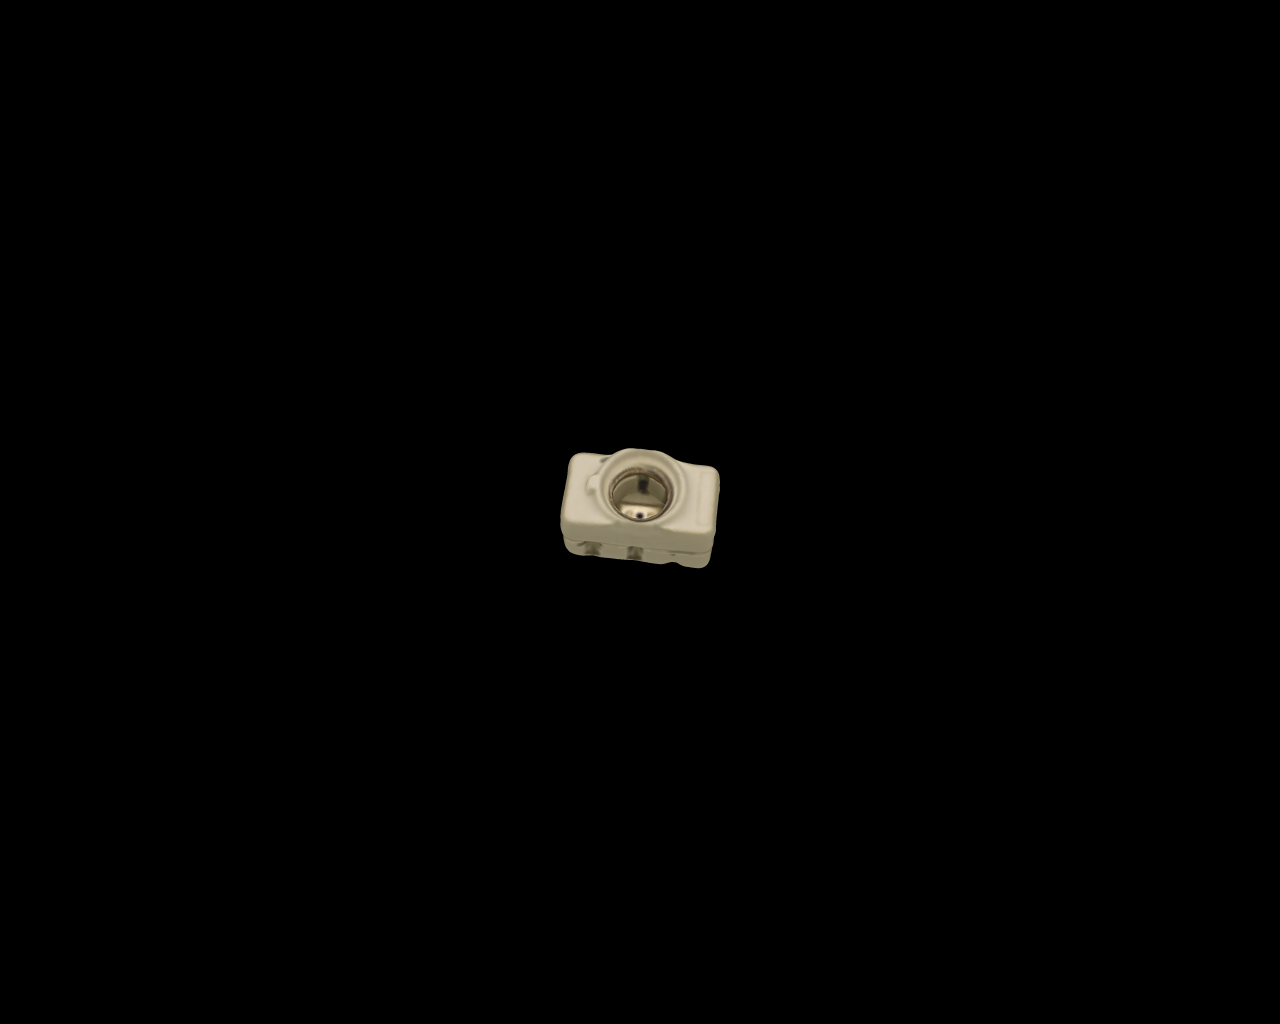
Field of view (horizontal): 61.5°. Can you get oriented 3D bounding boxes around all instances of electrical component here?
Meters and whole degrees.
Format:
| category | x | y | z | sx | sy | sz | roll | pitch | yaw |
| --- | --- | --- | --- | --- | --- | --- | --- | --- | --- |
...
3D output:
| category | x | y | z | sx | sy | sz | roll | pitch | yaw |
| --- | --- | --- | --- | --- | --- | --- | --- | --- | --- |
| electrical component | 0.001 | -0.003 | 0.650 | 0.089 | 0.050 | 0.055 | 6 | -27 | 3 |
